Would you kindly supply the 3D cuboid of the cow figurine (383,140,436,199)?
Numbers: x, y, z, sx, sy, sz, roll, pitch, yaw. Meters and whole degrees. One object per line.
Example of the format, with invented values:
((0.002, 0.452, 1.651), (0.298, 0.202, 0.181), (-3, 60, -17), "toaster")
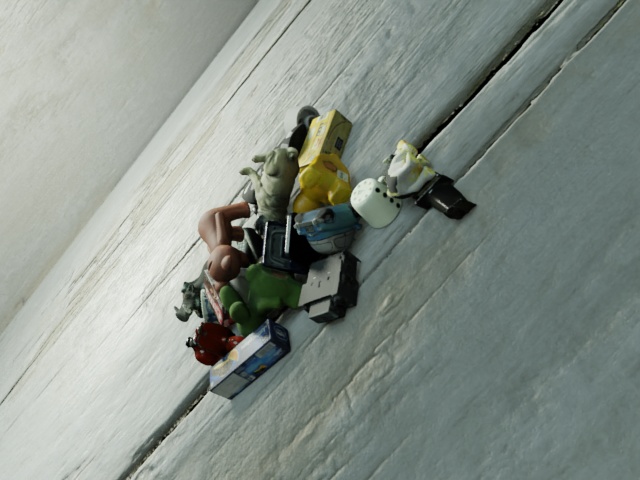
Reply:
((0.166, -0.138, 1.070), (0.098, 0.068, 0.167), (-49, 15, 21), "cow figurine")

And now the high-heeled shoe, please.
((-0.119, -0.200, 1.430), (0.145, 0.086, 0.249), (-5, 54, 38), "high-heeled shoe")

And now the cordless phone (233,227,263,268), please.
((-0.217, 0.064, 1.395), (0.147, 0.088, 0.184), (-11, 59, 48), "cordless phone")

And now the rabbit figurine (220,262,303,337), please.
((-0.131, 0.144, 1.159), (0.121, 0.159, 0.170), (40, 109, 49), "rabbit figurine")

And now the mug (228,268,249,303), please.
((-0.183, 0.125, 1.260), (0.110, 0.081, 0.107), (3, 98, 33), "mug")

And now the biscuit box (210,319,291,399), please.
((-0.151, 0.254, 1.140), (0.202, 0.059, 0.063), (-42, 34, 20), "biscuit box")

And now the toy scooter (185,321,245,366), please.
((-0.246, 0.234, 1.216), (0.184, 0.135, 0.075), (-21, 46, 44), "toy scooter")

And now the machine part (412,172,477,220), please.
((0.223, -0.077, 0.979), (0.084, 0.039, 0.139), (-44, 30, 2), "machine part")

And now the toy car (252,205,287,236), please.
((-0.129, -0.060, 1.415), (0.073, 0.056, 0.202), (-39, 35, 11), "toy car")

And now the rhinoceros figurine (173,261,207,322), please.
((-0.308, 0.135, 1.418), (0.073, 0.112, 0.190), (-6, 48, 49), "rhinoceros figurine")

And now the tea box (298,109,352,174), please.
((0.009, -0.243, 1.390), (0.098, 0.068, 0.169), (-10, 54, 50), "tea box")

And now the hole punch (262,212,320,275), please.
((-0.061, 0.013, 1.159), (0.092, 0.115, 0.142), (-17, 59, 34), "hole punch")

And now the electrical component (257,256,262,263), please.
((-0.133, 0.059, 1.315), (0.102, 0.045, 0.078), (-37, 37, 26), "electrical component")

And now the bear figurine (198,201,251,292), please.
((-0.203, 0.014, 1.217), (0.196, 0.132, 0.120), (58, 142, 38), "bear figurine")

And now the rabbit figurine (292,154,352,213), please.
((-0.016, -0.119, 1.271), (0.173, 0.122, 0.162), (-59, 23, 32), "rabbit figurine")

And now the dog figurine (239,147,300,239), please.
((-0.094, -0.104, 1.269), (0.172, 0.121, 0.190), (-34, 68, 51), "dog figurine")

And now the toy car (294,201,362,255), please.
((0.024, -0.021, 1.121), (0.109, 0.102, 0.161), (-11, 6, 34), "toy car")

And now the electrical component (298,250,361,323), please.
((0.019, 0.098, 1.066), (0.115, 0.058, 0.134), (-27, 40, 40), "electrical component")
